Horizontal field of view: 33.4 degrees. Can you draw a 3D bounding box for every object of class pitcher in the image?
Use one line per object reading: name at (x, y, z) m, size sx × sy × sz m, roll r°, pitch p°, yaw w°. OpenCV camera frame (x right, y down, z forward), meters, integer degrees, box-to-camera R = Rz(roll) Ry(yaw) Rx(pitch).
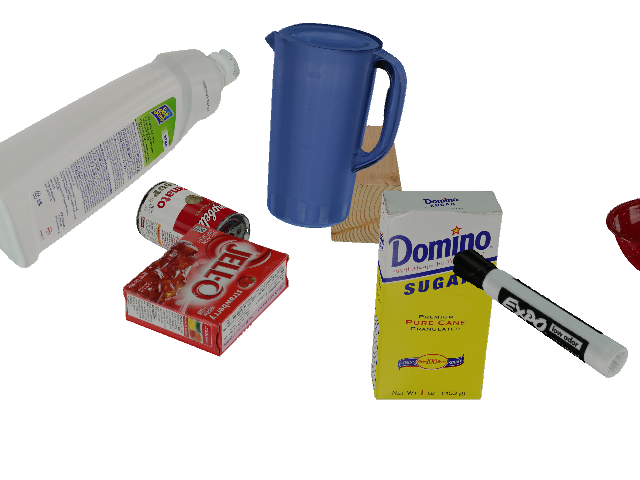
pitcher at (0.007, -0.141, 1.332) m, size 0.144 × 0.243 × 0.149 m, roll -3°, pitch 25°, yaw -22°

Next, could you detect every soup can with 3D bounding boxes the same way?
soup can at (-0.134, -0.015, 1.123) m, size 0.102 × 0.068 × 0.068 m, roll 24°, pitch 11°, yaw 27°

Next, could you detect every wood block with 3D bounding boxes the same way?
wood block at (0.061, -0.084, 1.513) m, size 0.091 × 0.090 × 0.206 m, roll 2°, pitch 29°, yaw -2°

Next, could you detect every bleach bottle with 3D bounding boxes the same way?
bleach bottle at (-0.171, -0.085, 0.902) m, size 0.250 × 0.102 × 0.068 m, roll -37°, pitch 62°, yaw -26°

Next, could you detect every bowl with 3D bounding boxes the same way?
bowl at (0.377, 0.005, 1.102) m, size 0.162 × 0.055 × 0.162 m, roll -3°, pitch 23°, yaw 1°

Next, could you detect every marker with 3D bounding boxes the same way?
marker at (0.120, 0.037, 0.602) m, size 0.020 × 0.020 × 0.121 m, roll 0°, pitch 27°, yaw -43°

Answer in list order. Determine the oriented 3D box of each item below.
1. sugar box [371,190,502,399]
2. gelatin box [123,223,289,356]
sugar box at (0.092, 0.047, 0.872) m, size 0.093 × 0.176 × 0.048 m, roll 0°, pitch 28°, yaw -3°
gelatin box at (-0.073, 0.029, 0.694) m, size 0.073 × 0.030 × 0.089 m, roll 19°, pitch 38°, yaw 22°
